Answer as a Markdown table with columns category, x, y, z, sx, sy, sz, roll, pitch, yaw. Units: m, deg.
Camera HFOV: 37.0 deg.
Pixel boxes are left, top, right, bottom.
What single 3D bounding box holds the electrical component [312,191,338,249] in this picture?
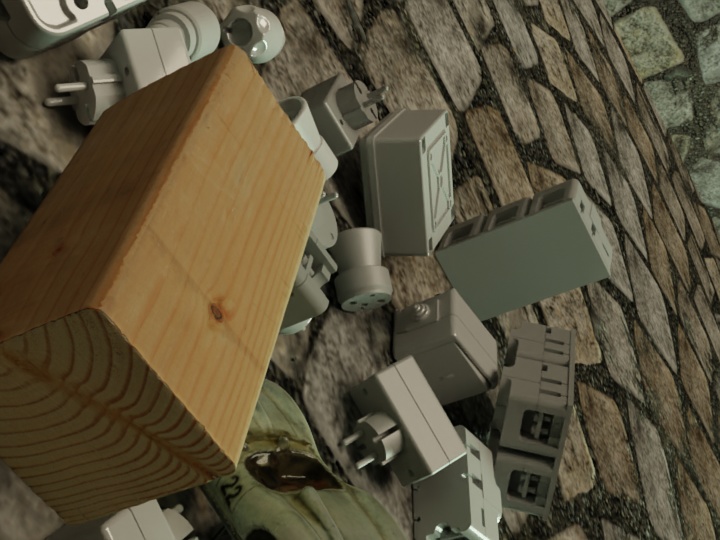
| category | x | y | z | sx | sy | sz | roll | pitch | yaw |
| --- | --- | --- | --- | --- | --- | --- | --- | --- | --- |
| electrical component | -0.050 | -0.039 | 0.745 | 0.138 | 0.074 | 0.052 | -3 | 73 | -64 |

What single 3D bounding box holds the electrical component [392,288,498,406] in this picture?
| category | x | y | z | sx | sy | sz | roll | pitch | yaw |
| --- | --- | --- | --- | --- | --- | --- | --- | --- | --- |
| electrical component | 0.070 | 0.066 | 0.919 | 0.096 | 0.062 | 0.061 | 49 | 30 | -36 |

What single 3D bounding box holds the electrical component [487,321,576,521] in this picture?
| category | x | y | z | sx | sy | sz | roll | pitch | yaw |
| --- | --- | --- | --- | --- | --- | --- | --- | --- | --- |
| electrical component | 0.151 | 0.126 | 0.961 | 0.186 | 0.060 | 0.105 | -54 | 154 | -70 |

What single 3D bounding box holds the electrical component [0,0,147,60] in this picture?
| category | x | y | z | sx | sy | sz | roll | pitch | yaw |
| --- | --- | --- | --- | --- | --- | --- | --- | --- | --- |
| electrical component | -0.166 | -0.160 | 0.603 | 0.095 | 0.059 | 0.053 | -39 | 108 | -39 |

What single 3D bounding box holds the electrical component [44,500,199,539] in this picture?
| category | x | y | z | sx | sy | sz | roll | pitch | yaw |
| --- | --- | --- | --- | --- | --- | --- | --- | --- | --- |
| electrical component | -0.103 | 0.139 | 0.517 | 0.065 | 0.047 | 0.077 | 65 | 28 | -4 |

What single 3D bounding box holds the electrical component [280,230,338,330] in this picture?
| category | x | y | z | sx | sy | sz | roll | pitch | yaw |
| --- | --- | --- | --- | --- | --- | --- | --- | --- | --- |
| electrical component | -0.069 | 0.005 | 0.653 | 0.055 | 0.089 | 0.050 | 54 | 28 | -28 |

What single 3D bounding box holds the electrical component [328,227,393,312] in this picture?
| category | x | y | z | sx | sy | sz | roll | pitch | yaw |
| --- | --- | --- | --- | --- | --- | --- | --- | --- | --- |
| electrical component | 0.000 | 0.000 | 0.851 | 0.045 | 0.045 | 0.055 | 24 | 50 | -57 |

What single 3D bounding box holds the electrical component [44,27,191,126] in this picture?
| category | x | y | z | sx | sy | sz | roll | pitch | yaw |
| --- | --- | --- | --- | --- | --- | --- | --- | --- | --- |
| electrical component | -0.145 | -0.105 | 0.628 | 0.077 | 0.066 | 0.047 | -12 | 80 | -36 |

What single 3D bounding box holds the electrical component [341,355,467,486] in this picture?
| category | x | y | z | sx | sy | sz | roll | pitch | yaw |
| --- | --- | --- | --- | --- | --- | --- | --- | --- | --- |
| electrical component | 0.021 | 0.119 | 0.787 | 0.076 | 0.047 | 0.083 | -25 | 81 | -32 |

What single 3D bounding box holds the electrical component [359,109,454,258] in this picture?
| category | x | y | z | sx | sy | sz | roll | pitch | yaw |
| --- | --- | --- | --- | --- | --- | --- | --- | --- | --- |
| electrical component | 0.044 | -0.079 | 0.950 | 0.108 | 0.056 | 0.108 | -52 | 140 | -62 |

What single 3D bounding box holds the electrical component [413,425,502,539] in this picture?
| category | x | y | z | sx | sy | sz | roll | pitch | yaw |
| --- | --- | --- | --- | --- | --- | --- | --- | --- | --- |
| electrical component | 0.077 | 0.179 | 0.854 | 0.056 | 0.050 | 0.089 | 44 | 35 | -42 |

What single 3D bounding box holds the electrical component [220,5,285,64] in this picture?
| category | x | y | z | sx | sy | sz | roll | pitch | yaw |
| --- | --- | --- | --- | --- | --- | --- | --- | --- | --- |
| electrical component | -0.079 | -0.183 | 0.841 | 0.062 | 0.043 | 0.043 | -17 | 85 | -67 |

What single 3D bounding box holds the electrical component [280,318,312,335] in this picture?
| category | x | y | z | sx | sy | sz | roll | pitch | yaw |
| --- | --- | --- | --- | --- | --- | --- | --- | --- | --- |
| electrical component | -0.062 | 0.013 | 0.719 | 0.078 | 0.040 | 0.040 | 39 | 38 | -47 |

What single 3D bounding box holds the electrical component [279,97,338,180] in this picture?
| category | x | y | z | sx | sy | sz | roll | pitch | yaw |
| --- | --- | --- | --- | --- | --- | --- | --- | --- | --- |
| electrical component | -0.046 | -0.098 | 0.844 | 0.065 | 0.044 | 0.044 | 55 | 27 | -37 |

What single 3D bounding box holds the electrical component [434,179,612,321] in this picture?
| category | x | y | z | sx | sy | sz | roll | pitch | yaw |
| --- | --- | --- | --- | --- | --- | --- | --- | --- | --- |
| electrical component | 0.165 | -0.019 | 1.075 | 0.089 | 0.150 | 0.061 | 60 | 27 | -18 |

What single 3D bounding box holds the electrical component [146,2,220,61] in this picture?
| category | x | y | z | sx | sy | sz | roll | pitch | yaw |
| --- | --- | --- | --- | --- | --- | --- | --- | --- | --- |
| electrical component | -0.126 | -0.158 | 0.730 | 0.040 | 0.040 | 0.078 | 63 | 25 | -11 |

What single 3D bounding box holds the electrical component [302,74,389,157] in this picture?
| category | x | y | z | sx | sy | sz | roll | pitch | yaw |
| --- | --- | --- | --- | --- | --- | --- | --- | --- | --- |
| electrical component | -0.011 | -0.134 | 0.900 | 0.047 | 0.077 | 0.065 | 58 | 27 | -22 |
